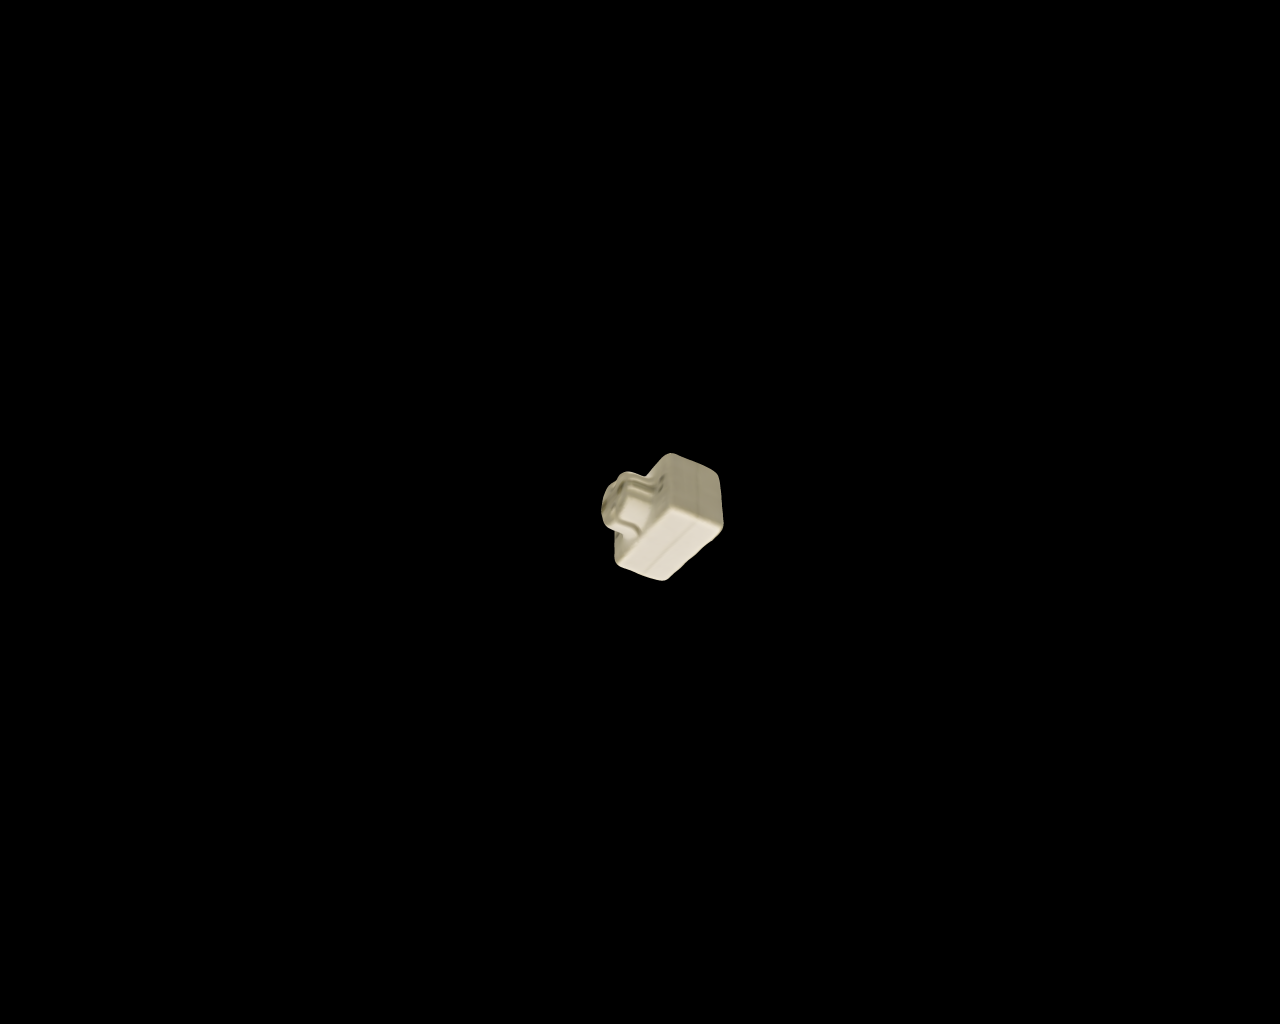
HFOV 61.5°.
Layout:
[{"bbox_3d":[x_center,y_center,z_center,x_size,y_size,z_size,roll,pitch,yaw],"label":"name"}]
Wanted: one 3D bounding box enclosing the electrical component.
[{"bbox_3d":[0.001,-0.003,0.650,0.077,0.047,0.065,22,-45,-24],"label":"electrical component"}]
